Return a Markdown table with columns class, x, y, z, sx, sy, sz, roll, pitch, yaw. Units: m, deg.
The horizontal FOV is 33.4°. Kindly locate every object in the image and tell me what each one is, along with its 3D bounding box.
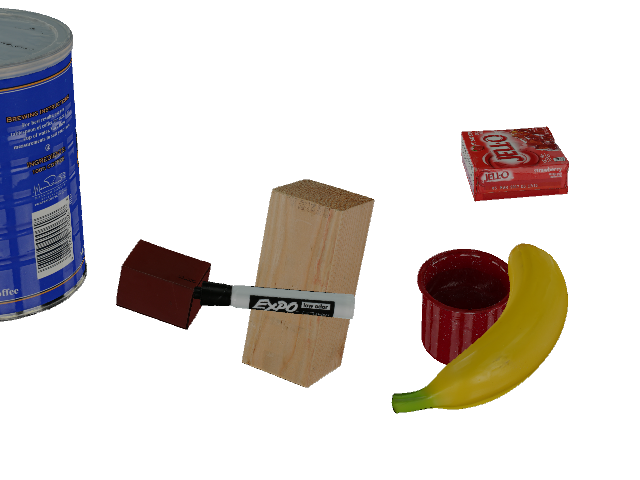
| class | x | y | z | sx | sy | sz | roll | pitch | yaw |
| --- | --- | --- | --- | --- | --- | --- | --- | --- | --- |
| mug | 0.136 | 0.061 | 1.034 | 0.093 | 0.081 | 0.117 | -9 | 39 | -8 |
| gelatin box | 0.154 | -0.063 | 0.854 | 0.073 | 0.030 | 0.089 | -3 | 25 | 2 |
| marker | -0.035 | 0.044 | 0.803 | 0.121 | 0.020 | 0.020 | 6 | 0 | -4 |
| banana | 0.118 | 0.050 | 0.668 | 0.070 | 0.037 | 0.197 | 13 | 32 | 29 |
| foam brick | -0.156 | 0.043 | 1.055 | 0.078 | 0.051 | 0.053 | 19 | 33 | 5 |
| wood block | -0.015 | 0.045 | 1.202 | 0.090 | 0.206 | 0.090 | 18 | 18 | 22 |
| coffee can | -0.180 | -0.042 | 0.570 | 0.103 | 0.140 | 0.103 | 2 | 28 | -1 |
